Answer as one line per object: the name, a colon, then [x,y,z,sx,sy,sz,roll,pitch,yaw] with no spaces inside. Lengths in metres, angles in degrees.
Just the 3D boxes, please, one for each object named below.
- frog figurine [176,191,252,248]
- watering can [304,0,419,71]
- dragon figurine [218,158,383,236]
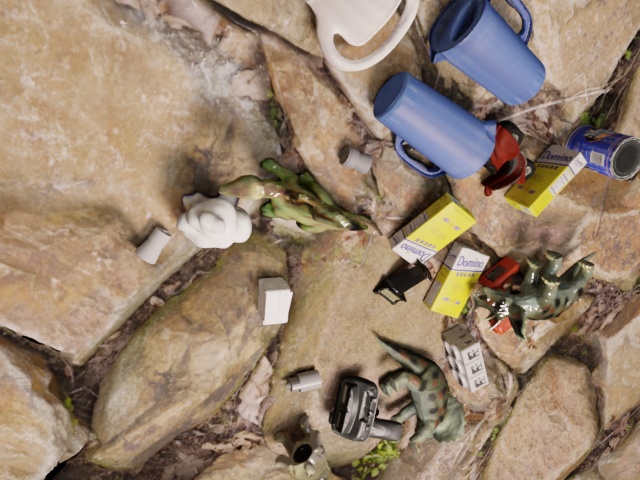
frog figurine: [-0.190,-0.027,0.946,0.137,0.162,0.121,15,107,-26]
watering can: [0.099,-0.474,0.912,0.222,0.105,0.346,32,98,-29]
dragon figurine: [0.003,-0.049,0.972,0.408,0.245,0.121,17,100,-24]
